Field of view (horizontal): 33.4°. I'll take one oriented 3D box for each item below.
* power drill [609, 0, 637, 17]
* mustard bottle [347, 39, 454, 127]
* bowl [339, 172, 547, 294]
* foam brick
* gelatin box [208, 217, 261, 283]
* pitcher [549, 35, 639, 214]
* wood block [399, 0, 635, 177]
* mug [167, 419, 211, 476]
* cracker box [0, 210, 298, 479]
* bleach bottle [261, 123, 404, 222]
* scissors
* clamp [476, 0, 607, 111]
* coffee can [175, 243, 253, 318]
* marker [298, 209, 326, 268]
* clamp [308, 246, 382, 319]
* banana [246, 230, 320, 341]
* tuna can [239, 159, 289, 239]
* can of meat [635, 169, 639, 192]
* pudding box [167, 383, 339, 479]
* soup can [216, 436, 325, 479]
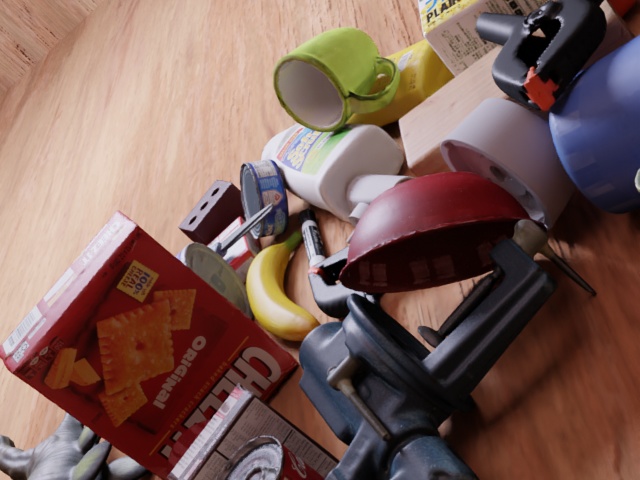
[{"bbox_3d":[0.197,-0.199,1.046,0.184,0.057,0.188,-43,29,-1],"label":"power drill"},{"bbox_3d":[0.065,-0.162,1.184,0.192,0.058,0.096,-14,42,47],"label":"mustard bottle"},{"bbox_3d":[0.088,-0.009,0.821,0.162,0.161,0.055,-26,67,36],"label":"bowl"},{"bbox_3d":[-0.121,-0.025,1.275,0.078,0.051,0.053,-53,27,-12],"label":"foam brick"},{"bbox_3d":[-0.102,0.023,1.204,0.073,0.030,0.089,-43,27,11],"label":"gelatin box"},{"bbox_3d":[0.288,-0.112,0.729,0.243,0.149,0.145,-28,47,39],"label":"pitcher"},{"bbox_3d":[0.179,-0.115,0.915,0.206,0.090,0.090,-36,28,20],"label":"wood block"},{"bbox_3d":[-0.076,0.204,0.865,0.082,0.093,0.117,-170,84,-65],"label":"mug"},{"bbox_3d":[-0.148,0.104,0.952,0.164,0.213,0.072,-50,28,-6],"label":"cracker box"},{"bbox_3d":[-0.009,-0.083,1.180,0.102,0.068,0.251,-51,24,-11],"label":"bleach bottle"},{"bbox_3d":[-0.121,0.031,1.164,0.202,0.016,0.096,-26,41,46],"label":"scissors"},{"bbox_3d":[0.187,-0.169,0.822,0.165,0.036,0.210,-32,22,28],"label":"clamp"},{"bbox_3d":[-0.155,0.084,1.115,0.140,0.102,0.103,-37,28,18],"label":"coffee can"},{"bbox_3d":[-0.007,0.001,1.107,0.020,0.020,0.121,-40,27,14],"label":"marker"},{"bbox_3d":[0.039,0.045,0.957,0.172,0.039,0.120,-13,36,54],"label":"clamp"},{"bbox_3d":[-0.041,0.051,1.066,0.070,0.037,0.198,-40,27,14],"label":"banana"},{"bbox_3d":[-0.062,-0.046,1.180,0.033,0.086,0.086,-10,21,-16],"label":"tuna can"},{"bbox_3d":[0.252,-0.011,0.669,0.057,0.084,0.102,-40,27,12],"label":"can of meat"},{"bbox_3d":[-0.044,0.178,0.809,0.090,0.113,0.039,-53,23,-13],"label":"pudding box"},{"bbox_3d":[-0.019,0.195,0.759,0.069,0.102,0.068,-35,28,22],"label":"soup can"}]
